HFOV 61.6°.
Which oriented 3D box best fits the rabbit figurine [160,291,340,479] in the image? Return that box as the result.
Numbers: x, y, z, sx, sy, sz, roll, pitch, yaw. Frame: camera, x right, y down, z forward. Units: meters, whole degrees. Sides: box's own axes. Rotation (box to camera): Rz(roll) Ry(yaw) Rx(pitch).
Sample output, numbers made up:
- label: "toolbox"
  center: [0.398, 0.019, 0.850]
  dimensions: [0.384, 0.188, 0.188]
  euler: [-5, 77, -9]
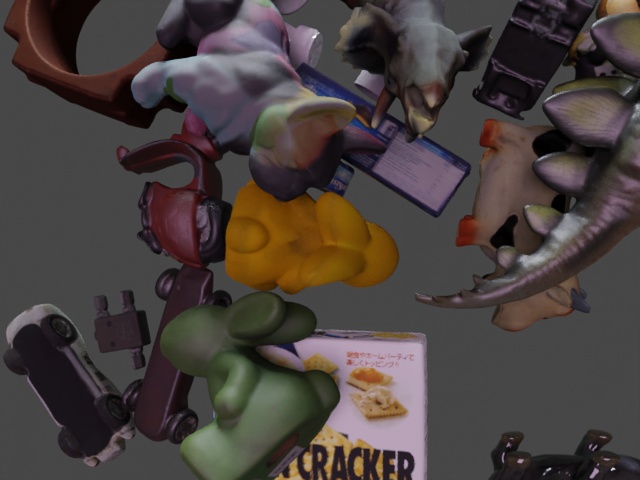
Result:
- label: "rabbit figurine"
  center: [-0.076, 0.115, 0.483]
  dimensions: [0.159, 0.121, 0.170]
  euler: [-48, 64, 3]

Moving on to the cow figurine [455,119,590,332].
- label: "cow figurine"
  center: [0.196, -0.009, 0.503]
  dimensions: [0.127, 0.085, 0.194]
  euler: [13, 100, 21]

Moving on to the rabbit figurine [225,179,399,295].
- label: "rabbit figurine"
  center: [-0.001, -0.002, 0.528]
  dimensions: [0.173, 0.162, 0.122]
  euler: [14, 81, -6]

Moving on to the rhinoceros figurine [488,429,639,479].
- label: "rhinoceros figurine"
  center: [0.251, 0.239, 0.496]
  dimensions: [0.190, 0.073, 0.112]
  euler: [2, 89, 13]

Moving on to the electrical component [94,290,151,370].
- label: "electrical component"
  center: [-0.234, 0.107, 0.630]
  dimensions: [0.063, 0.021, 0.094]
  euler: [-13, 88, 12]

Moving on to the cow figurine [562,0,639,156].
- label: "cow figurine"
  center: [0.269, -0.137, 0.499]
  dimensions: [0.098, 0.068, 0.167]
  euler: [-19, 86, 16]

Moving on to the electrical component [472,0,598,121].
- label: "electrical component"
  center: [0.199, -0.188, 0.480]
  dimensions: [0.058, 0.134, 0.114]
  euler: [31, 139, 8]

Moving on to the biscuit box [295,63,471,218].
- label: "biscuit box"
  center: [0.051, -0.100, 0.548]
  dimensions: [0.203, 0.063, 0.059]
  euler: [34, 97, 11]

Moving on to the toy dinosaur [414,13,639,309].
- label: "toy dinosaur"
  center: [0.280, -0.087, 0.409]
  dimensions: [0.199, 0.105, 0.471]
  euler: [42, 88, 15]

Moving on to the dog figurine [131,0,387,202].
- label: "dog figurine"
  center: [-0.041, -0.137, 0.476]
  dimensions: [0.219, 0.108, 0.191]
  euler: [20, 83, 27]

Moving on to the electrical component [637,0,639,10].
- label: "electrical component"
  center: [0.299, -0.272, 0.502]
  dimensions: [0.078, 0.045, 0.102]
  euler: [22, 94, 10]

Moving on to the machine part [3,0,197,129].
- label: "machine part"
  center: [-0.213, -0.236, 0.579]
  dimensions: [0.201, 0.087, 0.201]
  euler: [22, 82, 14]

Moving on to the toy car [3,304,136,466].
- label: "toy car"
  center: [-0.291, 0.167, 0.626]
  dimensions: [0.073, 0.056, 0.202]
  euler: [-38, 83, 3]

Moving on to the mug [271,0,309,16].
- label: "mug"
  center: [-0.067, -0.300, 0.557]
  dimensions: [0.107, 0.109, 0.080]
  euler: [40, 103, 23]

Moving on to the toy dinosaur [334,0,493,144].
- label: "toy dinosaur"
  center: [0.030, -0.269, 0.462]
  dimensions: [0.131, 0.192, 0.405]
  euler: [-22, 71, -28]

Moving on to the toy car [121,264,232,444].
- label: "toy car"
  center: [-0.156, 0.124, 0.597]
  dimensions: [0.089, 0.053, 0.202]
  euler: [19, 93, 31]

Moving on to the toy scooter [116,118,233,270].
- label: "toy scooter"
  center: [-0.159, -0.057, 0.582]
  dimensions: [0.135, 0.075, 0.184]
  euler: [-2, 78, 6]
